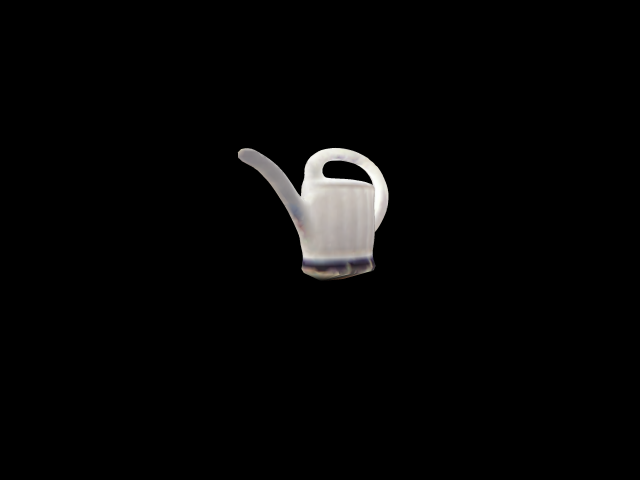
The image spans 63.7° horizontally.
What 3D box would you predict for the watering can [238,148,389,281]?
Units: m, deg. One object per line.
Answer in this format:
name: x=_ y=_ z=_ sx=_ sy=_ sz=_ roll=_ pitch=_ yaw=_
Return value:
watering can: x=0.003 y=-0.043 z=0.850 sx=0.104 sy=0.224 sz=0.348 roll=0 pitch=2 yaw=44
